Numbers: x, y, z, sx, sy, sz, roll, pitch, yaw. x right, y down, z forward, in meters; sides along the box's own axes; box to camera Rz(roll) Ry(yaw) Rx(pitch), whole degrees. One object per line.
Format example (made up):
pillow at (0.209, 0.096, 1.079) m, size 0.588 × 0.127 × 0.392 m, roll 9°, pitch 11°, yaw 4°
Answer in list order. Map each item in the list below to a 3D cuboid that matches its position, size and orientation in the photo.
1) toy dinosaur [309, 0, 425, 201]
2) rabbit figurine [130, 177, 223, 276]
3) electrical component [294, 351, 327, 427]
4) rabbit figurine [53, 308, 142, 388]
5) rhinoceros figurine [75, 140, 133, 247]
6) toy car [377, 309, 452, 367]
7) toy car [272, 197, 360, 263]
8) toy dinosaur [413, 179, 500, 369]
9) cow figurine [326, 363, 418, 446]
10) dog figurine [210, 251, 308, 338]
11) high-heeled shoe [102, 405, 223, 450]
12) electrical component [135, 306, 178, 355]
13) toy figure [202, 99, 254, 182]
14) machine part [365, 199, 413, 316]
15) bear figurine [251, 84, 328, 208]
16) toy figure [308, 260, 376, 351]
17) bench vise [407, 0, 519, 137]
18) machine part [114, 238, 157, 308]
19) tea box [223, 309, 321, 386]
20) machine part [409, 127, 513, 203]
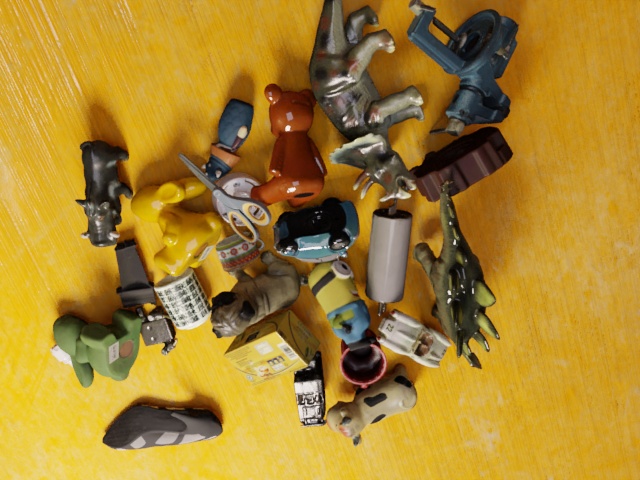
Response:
toy dinosaur at (0.055, -0.258, 0.919) m, size 0.192 × 0.131 × 0.404 m, roll -29°, pitch 99°, yaw 7°
rabbit figurine at (-0.271, -0.041, 0.977) m, size 0.173 × 0.122 × 0.162 m, roll 38°, pitch 118°, yaw 11°
electrical component at (-0.020, 0.287, 1.079) m, size 0.058 × 0.115 × 0.134 m, roll -6°, pitch 109°, yaw -1°
rabbit figurine at (-0.445, 0.202, 1.062) m, size 0.170 × 0.121 × 0.158 m, roll 13°, pitch 120°, yaw 21°
rhinoceros figurine at (-0.388, -0.083, 0.965) m, size 0.073 × 0.112 × 0.190 m, roll 0°, pitch 99°, yaw -3°
toy car at (0.184, 0.194, 1.048) m, size 0.201 × 0.056 × 0.073 m, roll 31°, pitch 87°, yaw -40°
toy car at (-0.002, -0.003, 0.997) m, size 0.162 × 0.109 × 0.102 m, roll -14°, pitch 141°, yaw 4°
toy dinosaur at (0.246, 0.076, 0.953) m, size 0.105 × 0.199 × 0.470 m, roll -21°, pitch 119°, yaw 3°
cow figurine at (0.105, 0.338, 1.090) m, size 0.195 × 0.127 × 0.085 m, roll -23°, pitch 103°, yaw 4°
dog figurine at (-0.105, 0.110, 0.985) m, size 0.172 × 0.191 × 0.121 m, roll -20°, pitch 106°, yaw 4°
high-heeled shoe at (-0.334, 0.410, 1.153) m, size 0.249 × 0.086 × 0.145 m, roll -22°, pitch 139°, yaw 24°
electrical component at (-0.325, 0.180, 1.079) m, size 0.078 × 0.045 × 0.102 m, roll -8°, pitch 107°, yaw 0°
toy figure at (-0.164, -0.174, 0.964) m, size 0.058 × 0.064 × 0.154 m, roll 17°, pitch 106°, yaw -21°
machine part at (0.130, 0.029, 1.023) m, size 0.079 × 0.079 × 0.243 m, roll 3°, pitch 106°, yaw -2°
bear figurine at (-0.060, -0.165, 0.954) m, size 0.120 × 0.132 × 0.195 m, roll -7°, pitch 80°, yaw -40°
toy figure at (0.040, 0.122, 1.017) m, size 0.089 × 0.082 × 0.180 m, roll -19°, pitch 77°, yaw -6°
bench vise at (0.226, -0.298, 0.890) m, size 0.240 × 0.129 × 0.223 m, roll 28°, pitch 97°, yaw -28°
machine part at (-0.367, 0.067, 1.048) m, size 0.084 × 0.039 × 0.138 m, roll -4°, pitch 108°, yaw 4°
tea box at (-0.095, 0.212, 1.044) m, size 0.170 × 0.068 × 0.098 m, roll -27°, pitch 109°, yaw 38°
machine part at (0.241, -0.133, 0.928) m, size 0.179 × 0.179 × 0.056 m, roll -31°, pitch 103°, yaw 8°
